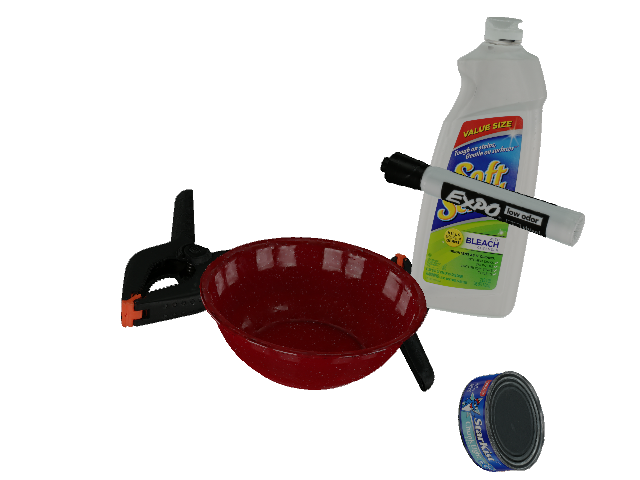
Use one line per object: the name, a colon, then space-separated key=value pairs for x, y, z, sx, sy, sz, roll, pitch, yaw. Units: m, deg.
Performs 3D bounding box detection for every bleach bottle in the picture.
bleach bottle: x=0.134 y=-0.064 z=0.913 sx=0.103 sy=0.251 sz=0.068 roll=9 pitch=18 yaw=14

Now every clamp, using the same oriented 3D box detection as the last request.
clamp: x=0.077 y=0.085 z=1.090 sx=0.120 sy=0.171 sz=0.039 roll=16 pitch=-38 yaw=17
clamp: x=-0.126 y=0.017 z=1.019 sx=0.165 sy=0.036 sz=0.209 roll=26 pitch=37 yaw=28

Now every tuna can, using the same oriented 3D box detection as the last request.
tuna can: x=0.158 y=0.159 z=0.935 sx=0.034 sy=0.086 sz=0.085 roll=-16 pitch=-11 yaw=42

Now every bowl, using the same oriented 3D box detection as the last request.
bowl: x=-0.007 y=0.059 z=0.767 sx=0.162 sy=0.055 sz=0.162 roll=4 pitch=28 yaw=-2

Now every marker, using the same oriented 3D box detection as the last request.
marker: x=0.088 y=-0.025 z=0.600 sx=0.121 sy=0.020 sz=0.020 roll=21 pitch=10 yaw=26
